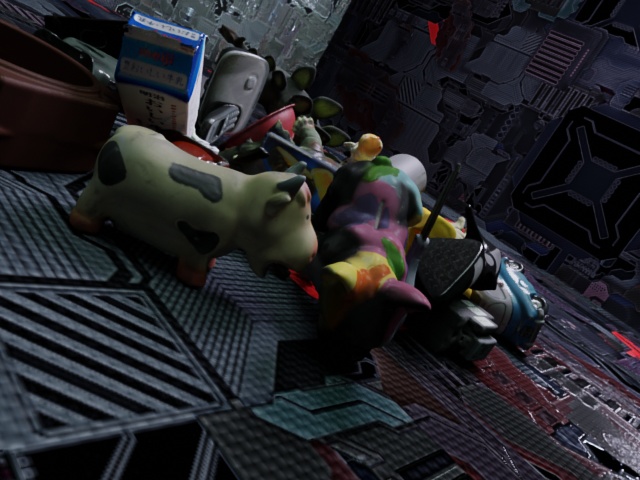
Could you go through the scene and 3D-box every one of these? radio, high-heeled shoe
[{"bbox_3d":[-0.349,-0.347,0.941,0.230,0.073,0.131,2,19,-3],"label":"radio"},{"bbox_3d":[0.179,0.056,0.673,0.086,0.145,0.249,-3,26,31],"label":"high-heeled shoe"}]

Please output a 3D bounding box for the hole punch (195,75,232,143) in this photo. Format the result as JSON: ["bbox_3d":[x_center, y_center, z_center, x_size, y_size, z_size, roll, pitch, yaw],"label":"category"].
[{"bbox_3d":[-0.230,-0.232,0.981,0.142,0.092,0.116,26,45,-28],"label":"hole punch"}]

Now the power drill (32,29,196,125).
[{"bbox_3d":[-0.313,-0.234,0.792,0.232,0.086,0.207,30,18,3],"label":"power drill"}]

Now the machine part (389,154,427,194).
[{"bbox_3d":[0.093,-0.071,0.797,0.079,0.079,0.243,36,37,17],"label":"machine part"}]

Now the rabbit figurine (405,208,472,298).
[{"bbox_3d":[0.163,0.036,0.843,0.173,0.122,0.162,42,1,-17],"label":"rabbit figurine"}]

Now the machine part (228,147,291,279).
[{"bbox_3d":[-0.056,-0.031,0.587,0.084,0.039,0.138,-59,132,-72],"label":"machine part"}]

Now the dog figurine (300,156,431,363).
[{"bbox_3d":[0.047,0.009,0.508,0.108,0.191,0.219,22,3,-6],"label":"dog figurine"}]

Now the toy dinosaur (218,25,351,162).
[{"bbox_3d":[-0.049,-0.223,1.076,0.199,0.105,0.470,-2,-46,42],"label":"toy dinosaur"}]

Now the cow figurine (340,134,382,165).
[{"bbox_3d":[0.060,-0.128,1.016,0.068,0.167,0.098,20,19,-23],"label":"cow figurine"}]

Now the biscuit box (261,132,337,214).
[{"bbox_3d":[0.012,-0.058,0.661,0.203,0.059,0.063,28,9,-9],"label":"biscuit box"}]

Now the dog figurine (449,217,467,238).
[{"bbox_3d":[0.187,-0.004,1.039,0.191,0.121,0.172,15,11,-6],"label":"dog figurine"}]

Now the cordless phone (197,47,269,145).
[{"bbox_3d":[-0.152,-0.225,0.848,0.089,0.146,0.184,26,24,-8],"label":"cordless phone"}]

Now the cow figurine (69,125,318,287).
[{"bbox_3d":[-0.091,-0.030,0.451,0.195,0.127,0.085,27,18,-7],"label":"cow figurine"}]

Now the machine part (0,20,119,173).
[{"bbox_3d":[-0.308,-0.149,0.497,0.201,0.087,0.201,35,16,15],"label":"machine part"}]

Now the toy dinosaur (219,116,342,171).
[{"bbox_3d":[0.023,-0.070,0.870,0.404,0.131,0.192,32,26,-16],"label":"toy dinosaur"}]

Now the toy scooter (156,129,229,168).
[{"bbox_3d":[-0.156,-0.079,0.594,0.135,0.075,0.184,32,11,4],"label":"toy scooter"}]

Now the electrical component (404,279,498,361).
[{"bbox_3d":[0.154,0.095,0.674,0.115,0.058,0.134,11,25,-50],"label":"electrical component"}]

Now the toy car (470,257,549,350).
[{"bbox_3d":[0.284,0.101,0.865,0.103,0.109,0.162,4,33,-13],"label":"toy car"}]

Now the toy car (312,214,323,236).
[{"bbox_3d":[-0.001,-0.002,0.687,0.202,0.056,0.073,36,12,28],"label":"toy car"}]
